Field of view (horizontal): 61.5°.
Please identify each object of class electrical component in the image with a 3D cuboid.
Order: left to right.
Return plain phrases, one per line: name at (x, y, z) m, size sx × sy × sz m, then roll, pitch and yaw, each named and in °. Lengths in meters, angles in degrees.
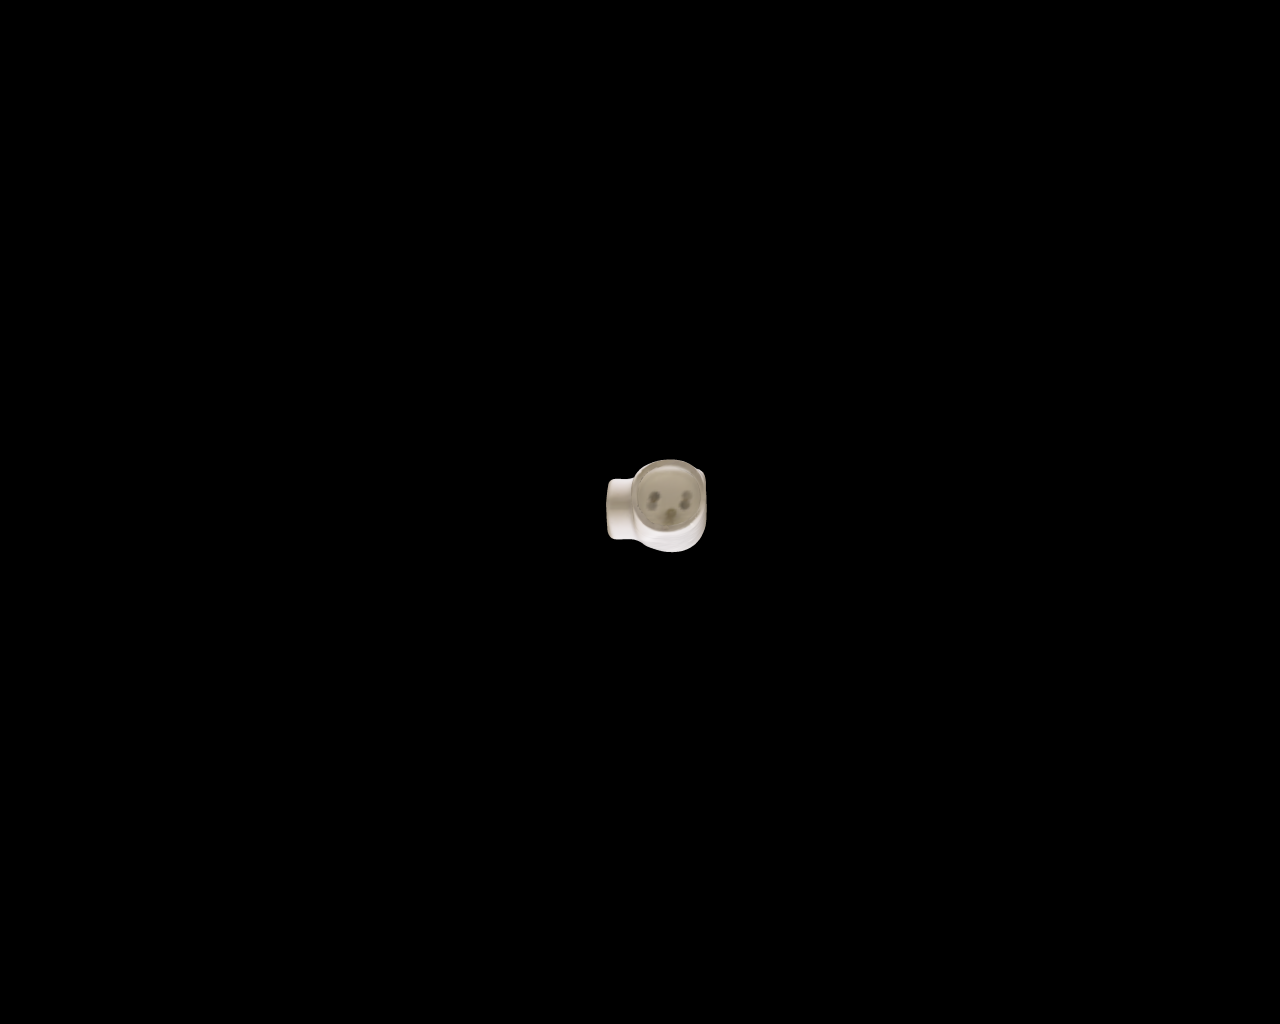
electrical component at (0.001, -0.003, 0.650) m, size 0.079 × 0.044 × 0.077 m, roll -1°, pitch -11°, yaw 4°
